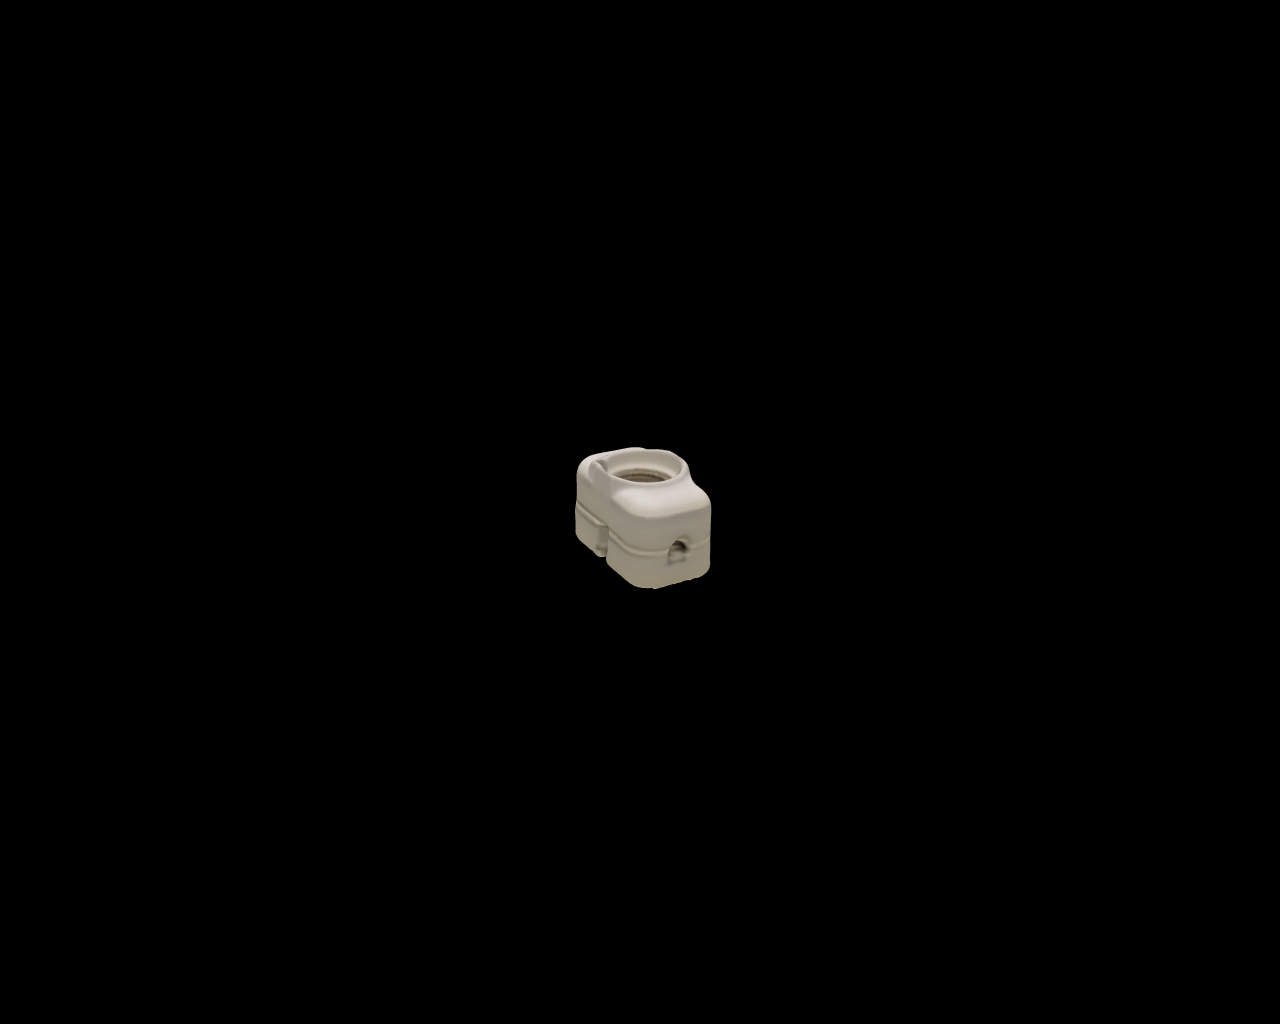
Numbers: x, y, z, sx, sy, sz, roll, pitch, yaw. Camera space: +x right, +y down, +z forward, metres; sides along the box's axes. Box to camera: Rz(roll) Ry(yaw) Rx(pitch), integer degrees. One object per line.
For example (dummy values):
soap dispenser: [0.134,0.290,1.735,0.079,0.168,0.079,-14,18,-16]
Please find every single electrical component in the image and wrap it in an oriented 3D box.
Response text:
electrical component: [0.001,-0.003,0.650,0.054,0.059,0.095,-12,27,-25]
